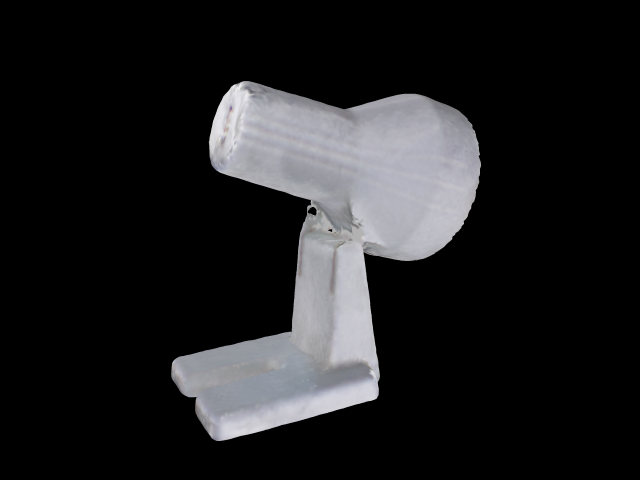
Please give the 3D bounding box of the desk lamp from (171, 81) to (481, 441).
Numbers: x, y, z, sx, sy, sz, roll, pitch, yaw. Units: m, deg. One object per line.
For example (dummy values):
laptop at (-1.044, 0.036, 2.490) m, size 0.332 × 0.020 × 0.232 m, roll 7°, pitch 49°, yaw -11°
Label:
desk lamp at (0.004, 0.001, 0.400) m, size 0.204 × 0.213 × 0.117 m, roll -7°, pitch 15°, yaw -30°
